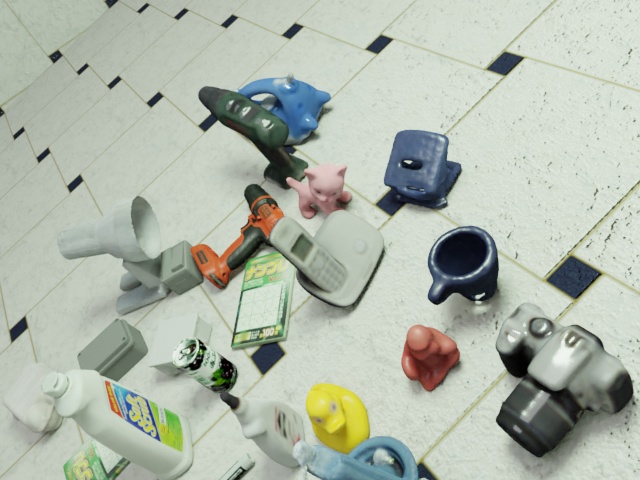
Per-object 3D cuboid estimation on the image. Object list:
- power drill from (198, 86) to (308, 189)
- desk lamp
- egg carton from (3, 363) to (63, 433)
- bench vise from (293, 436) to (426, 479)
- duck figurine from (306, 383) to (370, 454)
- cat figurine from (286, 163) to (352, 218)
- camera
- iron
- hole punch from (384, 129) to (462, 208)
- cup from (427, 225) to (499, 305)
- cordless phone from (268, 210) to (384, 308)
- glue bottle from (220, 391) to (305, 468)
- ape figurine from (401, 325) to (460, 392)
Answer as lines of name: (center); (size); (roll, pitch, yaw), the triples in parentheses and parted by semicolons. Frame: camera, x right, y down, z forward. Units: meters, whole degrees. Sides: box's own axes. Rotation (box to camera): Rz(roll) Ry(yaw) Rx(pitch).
power drill: (-0.121, -0.198, 1.104); (0.076, 0.209, 0.228); (-51, 44, -10)
desk lamp: (-0.370, 0.029, 1.090); (0.203, 0.214, 0.118); (-24, 46, 17)
egg carton: (-0.533, 0.299, 1.091); (0.149, 0.070, 0.107); (12, 64, 40)
bench vise: (0.080, 0.256, 0.588); (0.206, 0.220, 0.121); (-11, 51, 28)
duck figurine: (0.011, 0.225, 0.759); (0.077, 0.086, 0.104); (-42, 43, -1)
cat figurine: (-0.001, -0.094, 1.003); (0.127, 0.118, 0.067); (4, 59, 37)
camera: (0.246, 0.157, 0.639); (0.137, 0.101, 0.142); (-47, 43, -7)
iron: (-0.113, -0.287, 1.219); (0.257, 0.142, 0.119); (2, 57, 36)
hole punch: (0.161, -0.116, 0.927); (0.108, 0.091, 0.101); (15, 66, 42)
cup: (0.194, 0.052, 0.765); (0.091, 0.095, 0.118); (27, 74, 45)
cordless phone: (0.008, 0.003, 0.868); (0.093, 0.186, 0.148); (10, 62, 39)
glue bottle: (-0.077, 0.236, 0.747); (0.037, 0.174, 0.078); (-26, 45, 15)
ape figurine: (0.136, 0.140, 0.736); (0.077, 0.092, 0.076); (-17, 48, 24)
